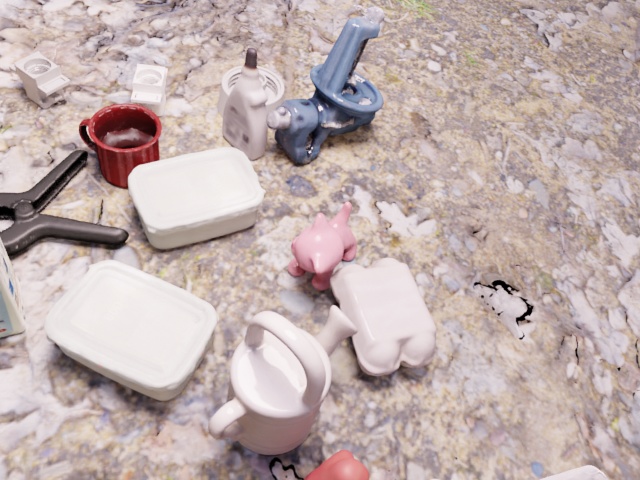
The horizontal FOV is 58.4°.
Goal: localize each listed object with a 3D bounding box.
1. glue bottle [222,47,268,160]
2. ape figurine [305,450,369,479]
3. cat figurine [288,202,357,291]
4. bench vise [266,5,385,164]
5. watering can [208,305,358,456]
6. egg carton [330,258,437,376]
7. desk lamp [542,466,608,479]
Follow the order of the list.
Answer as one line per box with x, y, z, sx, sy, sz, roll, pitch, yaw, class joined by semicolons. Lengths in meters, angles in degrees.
-0.103;-0.198;0.818;0.037;0.173;0.078;-34;67;-31;glue bottle
0.023;0.244;0.565;0.076;0.092;0.078;14;52;-2;ape figurine
0.007;0.003;0.727;0.067;0.118;0.128;30;53;11;cat figurine
0.025;-0.219;0.833;0.121;0.220;0.208;32;53;12;bench vise
-0.036;0.130;0.573;0.101;0.194;0.173;25;52;7;watering can
0.078;0.092;0.706;0.107;0.069;0.150;-9;56;-19;egg carton
0.152;0.266;0.501;0.204;0.213;0.117;-10;56;-19;desk lamp
